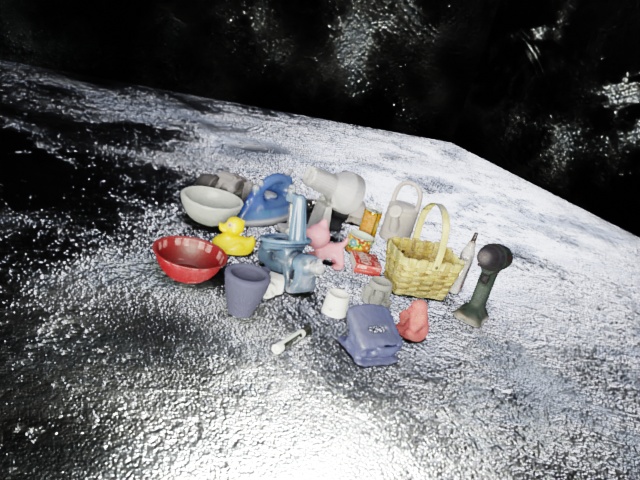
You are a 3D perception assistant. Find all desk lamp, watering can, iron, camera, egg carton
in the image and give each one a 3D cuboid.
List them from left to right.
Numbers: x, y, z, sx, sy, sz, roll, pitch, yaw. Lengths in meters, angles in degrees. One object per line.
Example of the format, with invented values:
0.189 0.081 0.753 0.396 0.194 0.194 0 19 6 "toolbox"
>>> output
-0.286 -0.160 1.697 0.136 0.101 0.143 23 22 18 "camera"
-0.152 -0.128 1.656 0.118 0.141 0.259 24 22 20 "iron"
0.009 -0.099 1.599 0.204 0.213 0.117 1 25 -34 "desk lamp"
0.084 -0.101 1.860 0.150 0.069 0.107 11 21 -12 "egg carton"
0.258 -0.088 1.779 0.101 0.194 0.173 16 21 -1 "watering can"

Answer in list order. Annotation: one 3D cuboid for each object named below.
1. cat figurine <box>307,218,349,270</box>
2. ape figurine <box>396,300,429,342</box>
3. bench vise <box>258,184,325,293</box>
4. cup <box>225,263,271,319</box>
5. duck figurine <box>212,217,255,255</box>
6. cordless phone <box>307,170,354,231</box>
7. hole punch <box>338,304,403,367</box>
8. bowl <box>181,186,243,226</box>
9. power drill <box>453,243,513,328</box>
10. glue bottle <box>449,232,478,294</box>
0.014 0.005 1.473 0.128 0.118 0.067 12 21 -11 "cat figurine"
0.204 0.169 1.235 0.076 0.092 0.078 17 21 4 "ape figurine"
-0.046 -0.003 1.307 0.206 0.220 0.122 27 24 27 "bench vise"
-0.144 0.103 1.146 0.091 0.095 0.118 25 23 23 "cup"
-0.207 -0.014 1.407 0.105 0.086 0.077 9 22 -17 "duck figurine"
0.028 -0.132 1.737 0.148 0.185 0.094 9 22 -16 "cordless phone"
0.106 0.186 1.123 0.109 0.091 0.100 2 25 -31 "hole punch"
-0.293 -0.082 1.533 0.167 0.075 0.167 14 21 -5 "bowl"
0.399 0.100 1.387 0.075 0.208 0.230 26 23 25 "power drill"
0.389 0.058 1.535 0.037 0.173 0.078 22 22 17 "glue bottle"
